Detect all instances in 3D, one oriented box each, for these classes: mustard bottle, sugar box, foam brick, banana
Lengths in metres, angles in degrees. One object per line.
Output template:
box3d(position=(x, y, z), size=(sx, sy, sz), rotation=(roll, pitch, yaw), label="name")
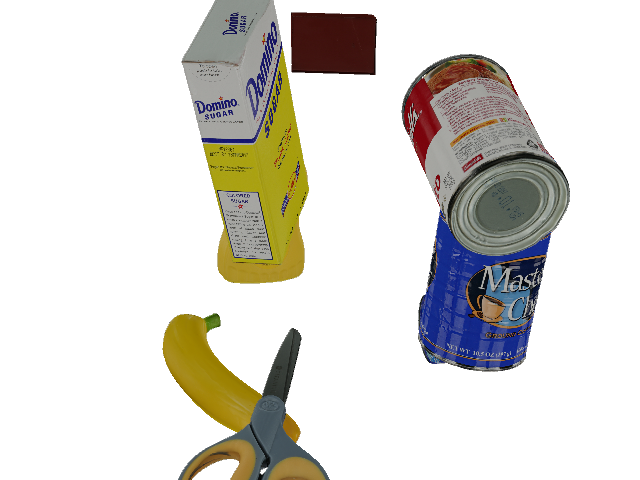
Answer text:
box3d(position=(-0.062, -0.051, 1.173), size=(0.096, 0.192, 0.058), rotation=(-3, 19, -20), label="mustard bottle")
box3d(position=(-0.048, -0.077, 0.759), size=(0.048, 0.176, 0.093), rotation=(4, 43, 13), label="sugar box")
box3d(position=(0.011, -0.179, 0.972), size=(0.078, 0.051, 0.053), rotation=(2, 16, -1), label="foam brick")
box3d(position=(-0.082, 0.103, 0.848), size=(0.069, 0.037, 0.198), rotation=(-9, 29, -22), label="banana")

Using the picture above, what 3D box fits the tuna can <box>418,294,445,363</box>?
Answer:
box3d(position=(0.144, 0.104, 1.271), size=(0.034, 0.086, 0.086), rotation=(-6, -2, 21), label="tuna can")

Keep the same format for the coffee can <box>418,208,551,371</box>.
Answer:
box3d(position=(0.150, 0.034, 0.975), size=(0.103, 0.140, 0.103), rotation=(6, 22, -3), label="coffee can")

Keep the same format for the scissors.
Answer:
box3d(position=(-0.016, 0.114, 0.644), size=(0.096, 0.016, 0.201), rotation=(15, 30, 19), label="scissors")

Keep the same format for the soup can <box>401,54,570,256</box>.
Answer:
box3d(position=(0.090, -0.048, 0.592), size=(0.068, 0.068, 0.102), rotation=(0, 40, -13), label="soup can")
